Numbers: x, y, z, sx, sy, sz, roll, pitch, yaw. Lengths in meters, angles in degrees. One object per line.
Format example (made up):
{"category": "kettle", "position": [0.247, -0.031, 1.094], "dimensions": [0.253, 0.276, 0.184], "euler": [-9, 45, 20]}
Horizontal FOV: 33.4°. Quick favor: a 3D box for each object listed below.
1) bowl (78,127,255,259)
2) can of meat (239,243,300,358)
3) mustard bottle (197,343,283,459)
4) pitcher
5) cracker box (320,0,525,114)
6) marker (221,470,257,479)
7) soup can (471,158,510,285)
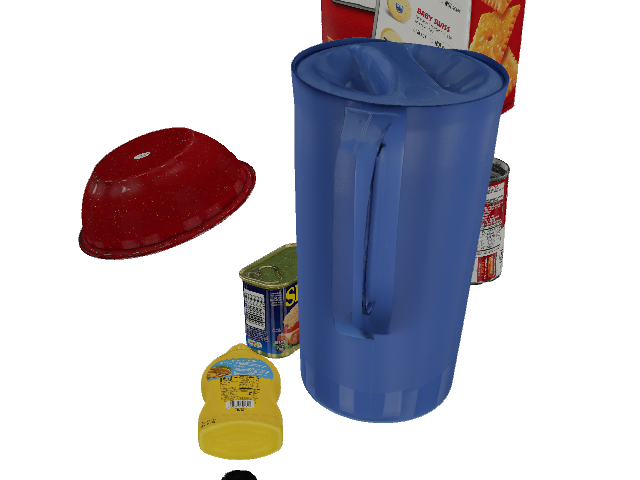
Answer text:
{"category": "bowl", "position": [-0.139, -0.050, 0.898], "dimensions": [0.162, 0.055, 0.162], "euler": [-16, 28, 9]}
{"category": "can of meat", "position": [-0.034, 0.061, 1.081], "dimensions": [0.058, 0.084, 0.101], "euler": [15, 28, 32]}
{"category": "mustard bottle", "position": [-0.095, 0.181, 1.276], "dimensions": [0.096, 0.058, 0.191], "euler": [-3, 28, -3]}
{"category": "pitcher", "position": [0.040, 0.000, 0.695], "dimensions": [0.149, 0.243, 0.145], "euler": [-13, 31, -27]}
{"category": "cracker box", "position": [0.077, -0.210, 0.813], "dimensions": [0.072, 0.214, 0.164], "euler": [-32, 49, -30]}
{"category": "marker", "position": [-0.048, 0.129, 0.417], "dimensions": [0.020, 0.020, 0.121], "euler": [0, 24, 17]}
{"category": "soup can", "position": [0.133, -0.019, 0.960], "dimensions": [0.068, 0.102, 0.068], "euler": [-1, 24, 0]}
